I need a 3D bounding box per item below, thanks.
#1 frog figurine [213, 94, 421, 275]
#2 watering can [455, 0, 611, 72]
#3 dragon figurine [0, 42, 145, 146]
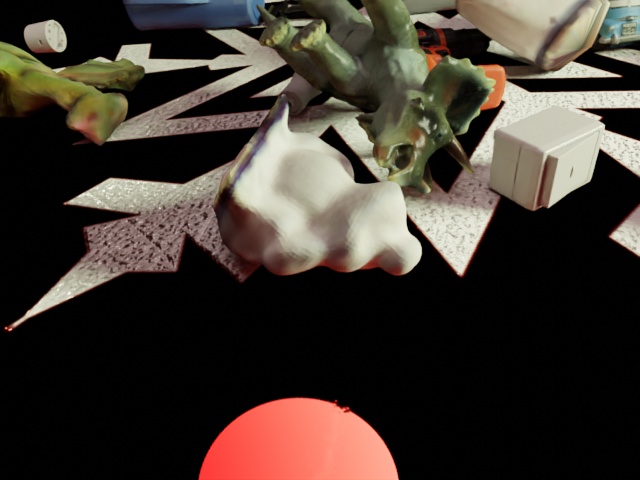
[{"bbox_3d":[0.001,-0.021,0.416,0.159,0.120,0.140,33,31,-8],"label":"frog figurine"},{"bbox_3d":[0.228,-0.297,0.637,0.226,0.102,0.352,42,40,17],"label":"watering can"},{"bbox_3d":[-0.382,-0.237,0.747,0.244,0.119,0.417,-7,36,-30],"label":"dragon figurine"}]
